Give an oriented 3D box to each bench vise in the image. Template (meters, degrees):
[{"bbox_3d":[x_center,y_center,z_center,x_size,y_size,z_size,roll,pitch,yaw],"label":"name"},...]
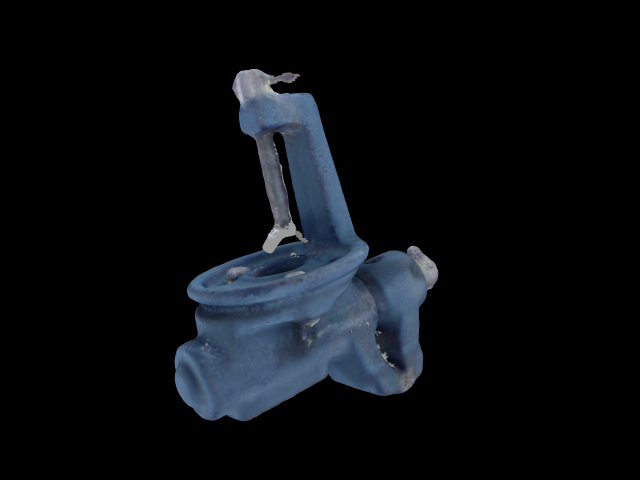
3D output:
[{"bbox_3d":[-0.006,0.001,0.407,0.121,0.220,0.208,0,0,35],"label":"bench vise"}]
